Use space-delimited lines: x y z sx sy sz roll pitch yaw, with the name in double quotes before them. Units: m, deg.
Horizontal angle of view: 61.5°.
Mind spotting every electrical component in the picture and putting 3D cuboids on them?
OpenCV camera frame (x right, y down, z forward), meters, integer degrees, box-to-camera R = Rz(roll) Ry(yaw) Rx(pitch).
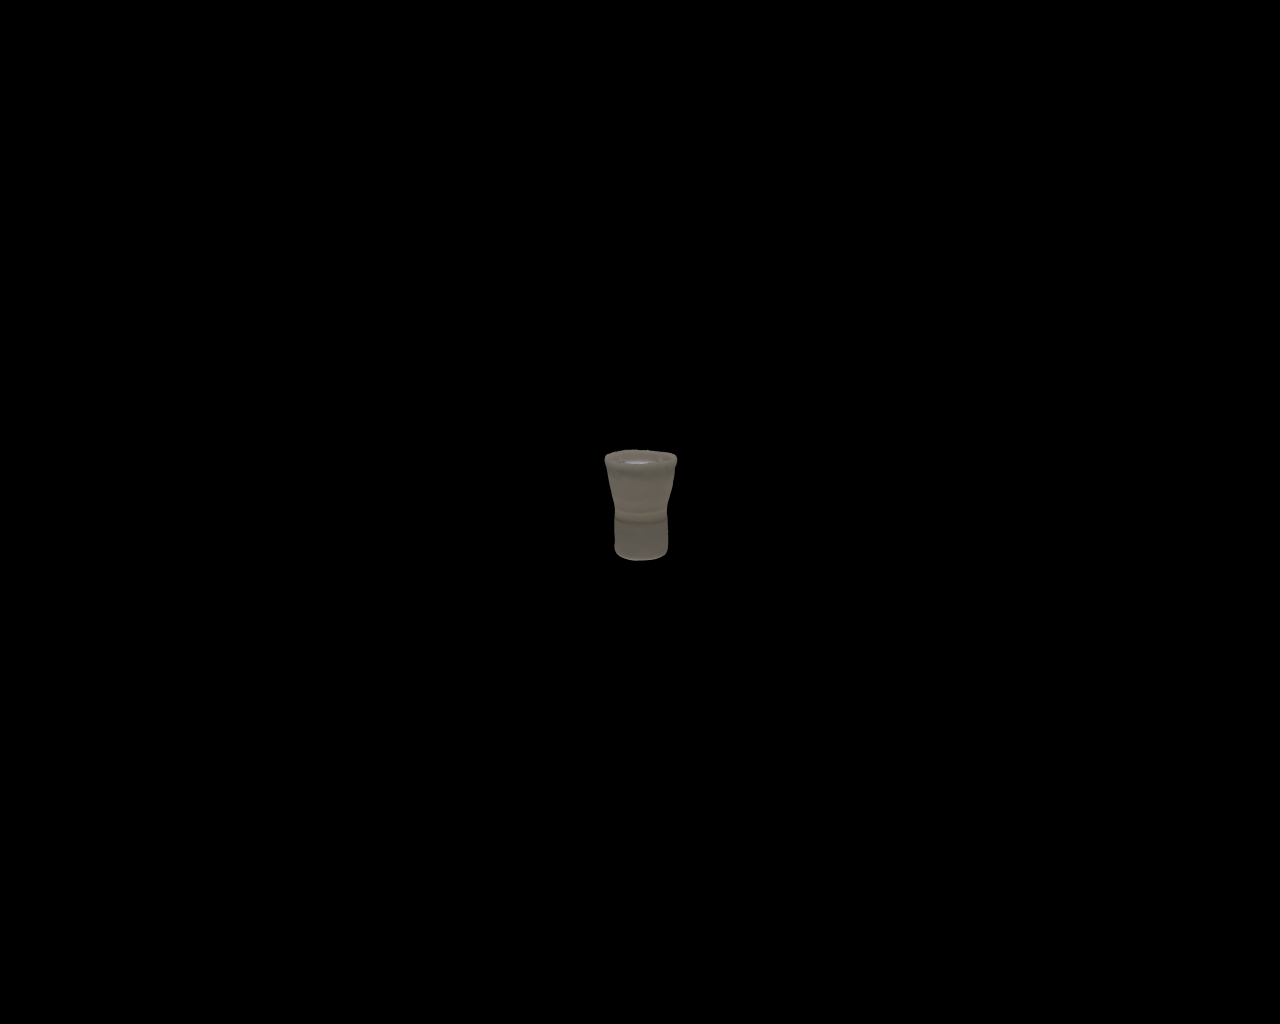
"electrical component" 0.001 -0.003 0.650 0.044 0.065 0.044 0 16 0
